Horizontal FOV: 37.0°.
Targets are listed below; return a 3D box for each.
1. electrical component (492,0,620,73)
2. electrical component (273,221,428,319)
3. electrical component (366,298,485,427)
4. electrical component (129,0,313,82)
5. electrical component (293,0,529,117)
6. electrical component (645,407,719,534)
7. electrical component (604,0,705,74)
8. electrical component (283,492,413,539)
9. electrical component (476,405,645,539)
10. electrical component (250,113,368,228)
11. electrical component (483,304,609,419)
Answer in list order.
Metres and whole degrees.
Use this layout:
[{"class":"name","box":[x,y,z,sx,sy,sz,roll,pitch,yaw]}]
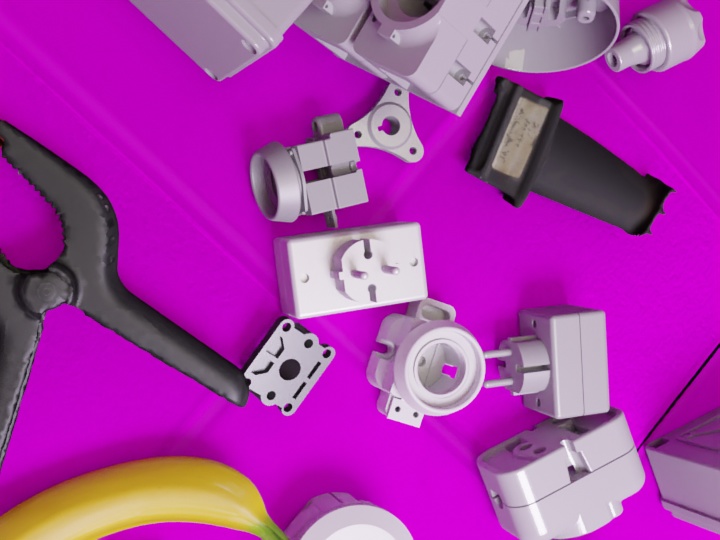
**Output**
[{"class":"electrical component","box":[0.108,-0.164,0.650,0.099,0.099,0.064,8,84,-19]},{"class":"electrical component","box":[0.000,0.000,0.632,0.083,0.076,0.047,-8,96,-18]},{"class":"electrical component","box":[0.042,0.058,0.659,0.058,0.057,0.078,19,87,-18]},{"class":"electrical component","box":[-0.086,-0.163,0.578,0.109,0.109,0.056,43,77,-16]},{"class":"electrical component","box":[0.051,-0.195,0.598,0.060,0.105,0.186,26,96,-52]},{"class":"electrical component","box":[0.266,0.127,0.711,0.109,0.109,0.056,-23,97,-16]},{"class":"electrical component","box":[0.190,-0.150,0.705,0.062,0.043,0.043,-27,101,-14]},{"class":"electrical component","box":[-0.009,0.177,0.652,0.080,0.051,0.080,-1,93,-18]},{"class":"electrical component","box":[0.132,0.133,0.695,0.095,0.054,0.059,-24,100,-15]},{"class":"electrical component","box":[-0.032,-0.055,0.635,0.055,0.048,0.066,-16,98,-25]},{"class":"electrical component","box":[0.113,0.060,0.688,0.077,0.047,0.065,-5,95,-18]}]
